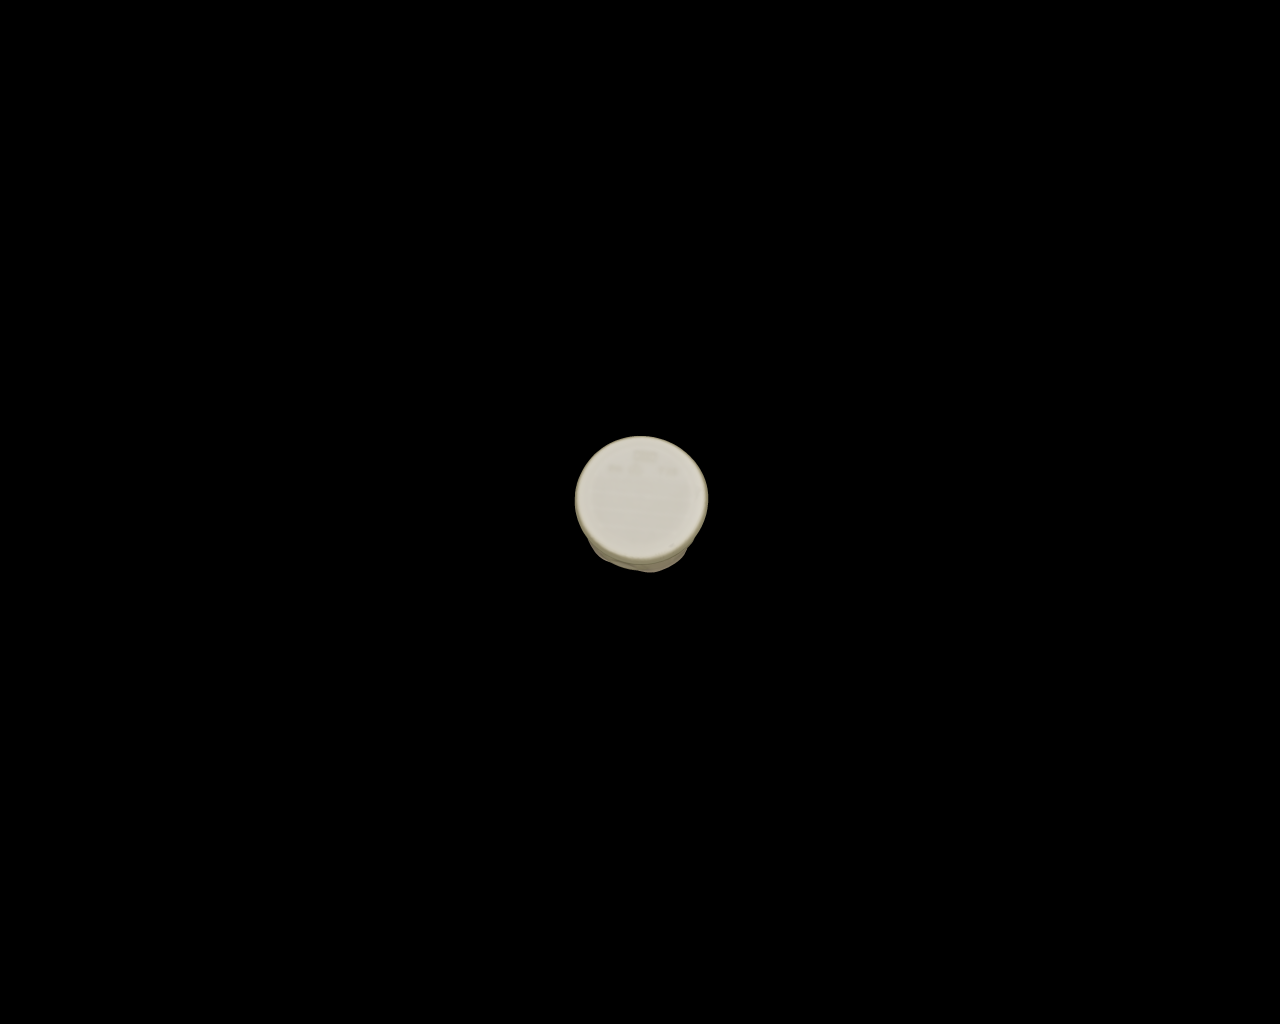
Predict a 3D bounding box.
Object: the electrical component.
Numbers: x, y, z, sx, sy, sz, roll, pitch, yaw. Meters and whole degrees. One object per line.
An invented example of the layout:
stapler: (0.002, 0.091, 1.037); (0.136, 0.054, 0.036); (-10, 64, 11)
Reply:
electrical component: (0.001, -0.003, 0.650); (0.080, 0.080, 0.051); (0, -16, 0)
